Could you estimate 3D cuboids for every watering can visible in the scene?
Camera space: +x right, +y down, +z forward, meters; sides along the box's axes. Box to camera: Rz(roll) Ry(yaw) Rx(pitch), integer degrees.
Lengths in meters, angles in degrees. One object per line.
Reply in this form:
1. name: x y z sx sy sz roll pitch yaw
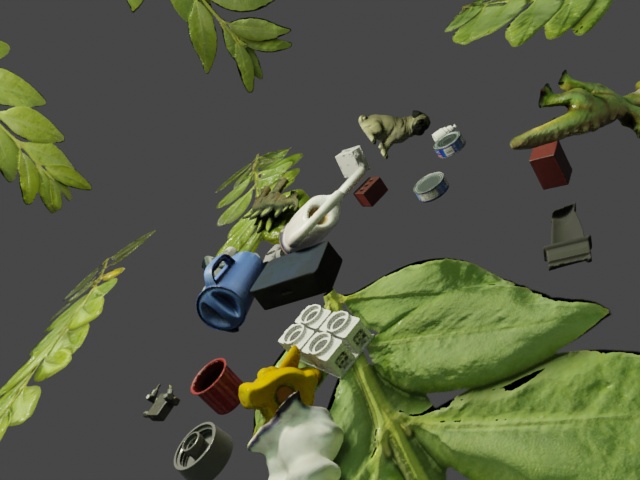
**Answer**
1. watering can: 0.004 -0.073 1.449 0.220 0.104 0.354 -44 2 46

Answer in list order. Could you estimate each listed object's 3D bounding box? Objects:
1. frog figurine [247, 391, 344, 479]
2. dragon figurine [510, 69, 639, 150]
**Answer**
1. frog figurine: -0.017 0.335 0.782 0.139 0.120 0.162 -35 56 -18
2. dragon figurine: 0.541 -0.223 0.949 0.244 0.119 0.417 21 45 35
